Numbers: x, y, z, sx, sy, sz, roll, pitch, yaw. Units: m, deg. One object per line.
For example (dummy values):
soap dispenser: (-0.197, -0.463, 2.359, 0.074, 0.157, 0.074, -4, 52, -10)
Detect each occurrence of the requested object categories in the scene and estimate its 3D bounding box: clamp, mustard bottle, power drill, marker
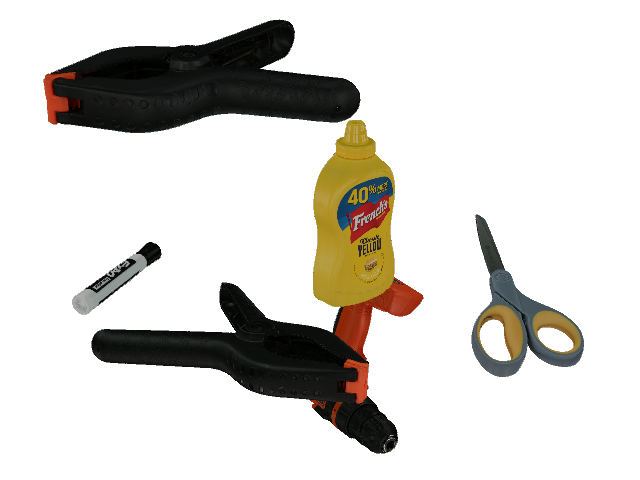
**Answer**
clamp: (-0.049, 0.080, 0.837, 0.210, 0.036, 0.164, 11, 20, 26)
mustard bottle: (0.036, -0.032, 1.114, 0.096, 0.192, 0.058, -18, 29, -35)
power drill: (0.051, 0.133, 1.248, 0.057, 0.188, 0.185, 13, 13, -41)
marker: (-0.183, 0.032, 0.976, 0.020, 0.020, 0.121, 0, 24, 28)
clamp: (-0.072, -0.097, 0.620, 0.171, 0.039, 0.120, -3, 26, -13)

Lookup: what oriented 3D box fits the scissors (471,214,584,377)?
scissors: (0.170, 0.042, 0.888, 0.096, 0.016, 0.201, 8, 38, 8)
